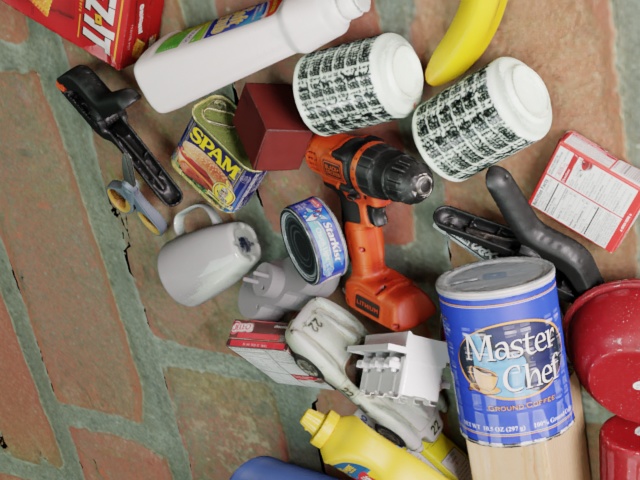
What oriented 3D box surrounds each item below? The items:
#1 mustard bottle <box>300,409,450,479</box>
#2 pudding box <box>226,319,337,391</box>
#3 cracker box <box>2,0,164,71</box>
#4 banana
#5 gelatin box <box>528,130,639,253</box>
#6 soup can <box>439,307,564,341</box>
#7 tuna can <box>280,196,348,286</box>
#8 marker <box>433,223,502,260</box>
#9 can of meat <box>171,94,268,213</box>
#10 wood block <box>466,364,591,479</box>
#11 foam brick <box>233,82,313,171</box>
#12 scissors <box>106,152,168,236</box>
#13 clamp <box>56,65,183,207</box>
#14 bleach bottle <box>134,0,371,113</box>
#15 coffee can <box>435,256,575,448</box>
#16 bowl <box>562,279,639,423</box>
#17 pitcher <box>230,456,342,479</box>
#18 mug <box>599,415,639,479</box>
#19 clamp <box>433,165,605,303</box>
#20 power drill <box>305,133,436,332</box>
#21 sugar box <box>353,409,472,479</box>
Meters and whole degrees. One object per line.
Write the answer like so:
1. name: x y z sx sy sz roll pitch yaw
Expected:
1. mustard bottle: 0.063 0.235 1.113 0.191 0.058 0.096 34 162 0
2. pudding box: -0.037 0.128 1.197 0.090 0.039 0.113 2 151 37
3. cracker box: -0.263 -0.300 1.117 0.214 0.072 0.164 32 132 17
4. banana: 0.130 -0.214 0.903 0.070 0.037 0.198 34 133 39
5. gelatin box: 0.236 -0.042 0.930 0.089 0.030 0.073 34 133 17
6. soup can: 0.175 0.086 1.028 0.102 0.068 0.068 9 121 33
7. tuna can: -0.007 0.001 1.067 0.086 0.033 0.086 52 155 37
8. marker: 0.162 0.014 1.027 0.121 0.020 0.020 37 132 13
9. can of meat: -0.103 -0.089 1.138 0.102 0.057 0.084 44 136 7
10. wood block: 0.211 0.229 1.073 0.090 0.090 0.206 6 120 35
11. foam brick: -0.047 -0.113 1.059 0.078 0.051 0.053 66 146 39
12. scissors: -0.201 -0.048 1.208 0.096 0.016 0.202 42 162 -10
13. clamp: -0.229 -0.130 1.186 0.210 0.036 0.164 35 154 43
14. bleach bottle: -0.059 -0.195 1.024 0.251 0.102 0.068 -14 115 35
15. coffee can: 0.162 0.096 0.931 0.103 0.102 0.140 -1 106 37
16. bowl: 0.289 0.112 0.944 0.162 0.055 0.162 15 133 16
17. pitcher: -0.004 0.334 1.235 0.243 0.149 0.145 0 121 46
18. mug: 0.315 0.211 0.995 0.117 0.093 0.081 -6 111 5
19. clamp: 0.191 -0.001 0.961 0.171 0.039 0.120 31 159 2
20. power drill: 0.060 -0.009 1.028 0.185 0.057 0.187 29 136 57
21. sugar box: 0.109 0.248 1.193 0.176 0.048 0.093 44 134 11
